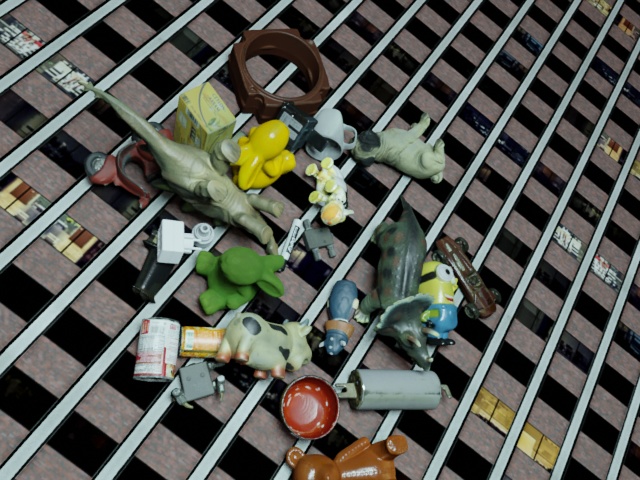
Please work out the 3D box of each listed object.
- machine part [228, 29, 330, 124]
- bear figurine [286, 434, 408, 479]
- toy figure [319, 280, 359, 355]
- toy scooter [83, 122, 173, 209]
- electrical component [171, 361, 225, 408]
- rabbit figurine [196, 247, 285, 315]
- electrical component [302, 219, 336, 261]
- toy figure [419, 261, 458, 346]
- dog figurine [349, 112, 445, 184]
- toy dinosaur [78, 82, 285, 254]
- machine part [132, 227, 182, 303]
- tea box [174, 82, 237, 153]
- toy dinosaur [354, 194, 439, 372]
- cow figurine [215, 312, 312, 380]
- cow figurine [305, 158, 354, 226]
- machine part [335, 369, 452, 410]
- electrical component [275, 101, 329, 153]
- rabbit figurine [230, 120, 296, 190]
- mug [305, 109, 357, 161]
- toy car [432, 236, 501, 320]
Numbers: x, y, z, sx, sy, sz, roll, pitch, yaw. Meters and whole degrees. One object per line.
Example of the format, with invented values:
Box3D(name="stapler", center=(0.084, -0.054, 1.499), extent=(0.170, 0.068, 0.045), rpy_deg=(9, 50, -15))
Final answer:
Box3D(name="machine part", center=(-0.092, -0.368, 1.202), extent=(0.201, 0.087, 0.201), rpy_deg=(-11, 76, -23))
Box3D(name="bear figurine", center=(0.047, 0.408, 0.941), extent=(0.196, 0.132, 0.120), rpy_deg=(7, 65, -24))
Box3D(name="toy figure", center=(0.042, 0.156, 1.066), extent=(0.058, 0.064, 0.154), rpy_deg=(24, 63, -26))
Box3D(name="toy scooter", center=(-0.343, -0.137, 1.034), extent=(0.184, 0.075, 0.135), rpy_deg=(-38, 89, -25))
Box3D(name="electrical component", center=(-0.213, 0.254, 0.950), extent=(0.102, 0.045, 0.078), rpy_deg=(-5, 74, -21))
Box3D(name="rabbit figurine", center=(-0.142, 0.069, 0.973), extent=(0.159, 0.170, 0.121), rpy_deg=(6, 70, -17))
Box3D(name="electrical component", center=(-0.002, -0.003, 1.132), extent=(0.063, 0.021, 0.094), rpy_deg=(-13, 75, -23))
Box3D(name="toy figure", center=(0.244, 0.132, 1.136), extent=(0.089, 0.082, 0.180), rpy_deg=(-2, 76, 18))
Box3D(name="dog figurine", center=(0.175, -0.185, 1.232), extent=(0.191, 0.121, 0.172), rpy_deg=(-24, 76, -11))
Box3D(name="toy dinosaur", center=(-0.220, -0.110, 0.965), extent=(0.470, 0.199, 0.105), rpy_deg=(51, 56, -36))
Box3D(name="machine part", center=(-0.304, 0.047, 1.000), extent=(0.084, 0.039, 0.139), rpy_deg=(25, 62, -18))
Box3D(name="tea box", center=(-0.228, -0.214, 1.049), extent=(0.068, 0.169, 0.098), rpy_deg=(-34, 86, -25))
Box3D(name="toy dinosaur", center=(0.165, 0.050, 1.078), extent=(0.131, 0.192, 0.405), rpy_deg=(14, 68, -17))
Box3D(name="cow figurine", center=(-0.088, 0.185, 0.974), extent=(0.194, 0.086, 0.127), rpy_deg=(34, 57, -41))
Box3D(name="cow figurine", center=(0.027, -0.085, 1.127), extent=(0.098, 0.068, 0.167), rpy_deg=(41, 31, -47))
Box3D(name="machine part", center=(0.145, 0.290, 1.045), extent=(0.243, 0.079, 0.079), rpy_deg=(4, 69, -17))
Box3D(name="electrical component", center=(-0.042, -0.227, 1.126), extent=(0.119, 0.075, 0.048), rpy_deg=(44, 26, 10))
Box3D(name="rabbit figurine", center=(-0.124, -0.177, 1.071), extent=(0.162, 0.173, 0.122), rpy_deg=(-36, 89, -31))
Box3D(name="mug", center=(0.028, -0.240, 1.193), extent=(0.110, 0.080, 0.107), rpy_deg=(2, 58, 9))
Box3D(name="toy car", center=(0.330, 0.081, 1.203), extent=(0.089, 0.053, 0.202), rpy_deg=(-26, 82, -22))
